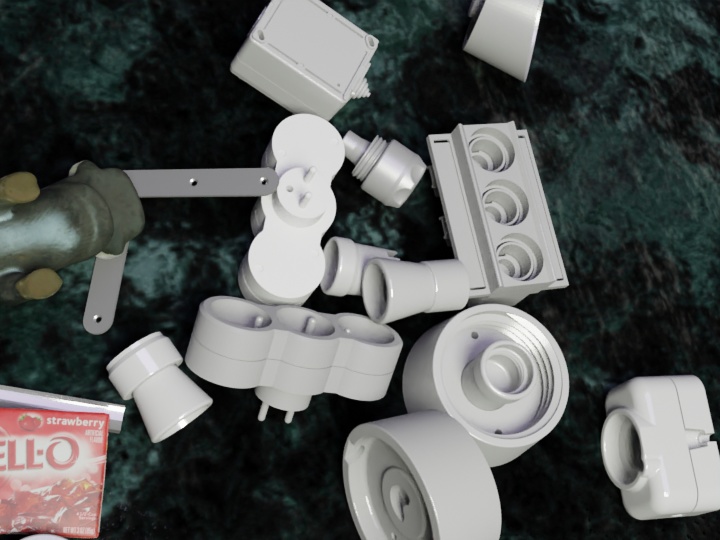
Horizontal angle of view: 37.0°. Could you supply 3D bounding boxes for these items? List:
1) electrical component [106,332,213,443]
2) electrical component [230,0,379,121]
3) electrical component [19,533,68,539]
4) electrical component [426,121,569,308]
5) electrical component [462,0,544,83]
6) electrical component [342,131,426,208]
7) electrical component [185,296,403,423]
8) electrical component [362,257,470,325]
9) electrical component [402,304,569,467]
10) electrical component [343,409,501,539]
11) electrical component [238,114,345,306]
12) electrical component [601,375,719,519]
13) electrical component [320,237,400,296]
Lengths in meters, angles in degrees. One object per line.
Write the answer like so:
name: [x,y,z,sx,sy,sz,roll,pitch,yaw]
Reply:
electrical component: [-0.125,0.072,0.669,0.045,0.045,0.055,-33,82,-26]
electrical component: [-0.037,-0.149,0.777,0.096,0.061,0.061,33,63,-12]
electrical component: [-0.181,0.180,0.607,0.055,0.047,0.055,6,68,-16]
electrical component: [0.093,-0.037,0.772,0.079,0.063,0.121,-6,72,-20]
electrical component: [0.119,-0.201,0.827,0.064,0.099,0.099,21,65,-3]
electrical component: [0.013,-0.076,0.772,0.062,0.043,0.043,34,63,-2]
electrical component: [-0.045,0.066,0.691,0.138,0.052,0.073,9,110,-26]
electrical component: [0.039,0.012,0.715,0.065,0.044,0.044,-4,71,-24]
electrical component: [0.089,0.075,0.729,0.108,0.060,0.108,6,68,-16]
electrical component: [0.043,0.138,0.666,0.060,0.108,0.108,-15,75,-29]
electrical component: [-0.042,-0.045,0.724,0.052,0.073,0.138,15,66,-13]
electrical component: [0.209,0.124,0.753,0.059,0.053,0.095,0,70,-18]
electrical component: [0.000,0.000,0.741,0.046,0.040,0.040,9,67,-21]
